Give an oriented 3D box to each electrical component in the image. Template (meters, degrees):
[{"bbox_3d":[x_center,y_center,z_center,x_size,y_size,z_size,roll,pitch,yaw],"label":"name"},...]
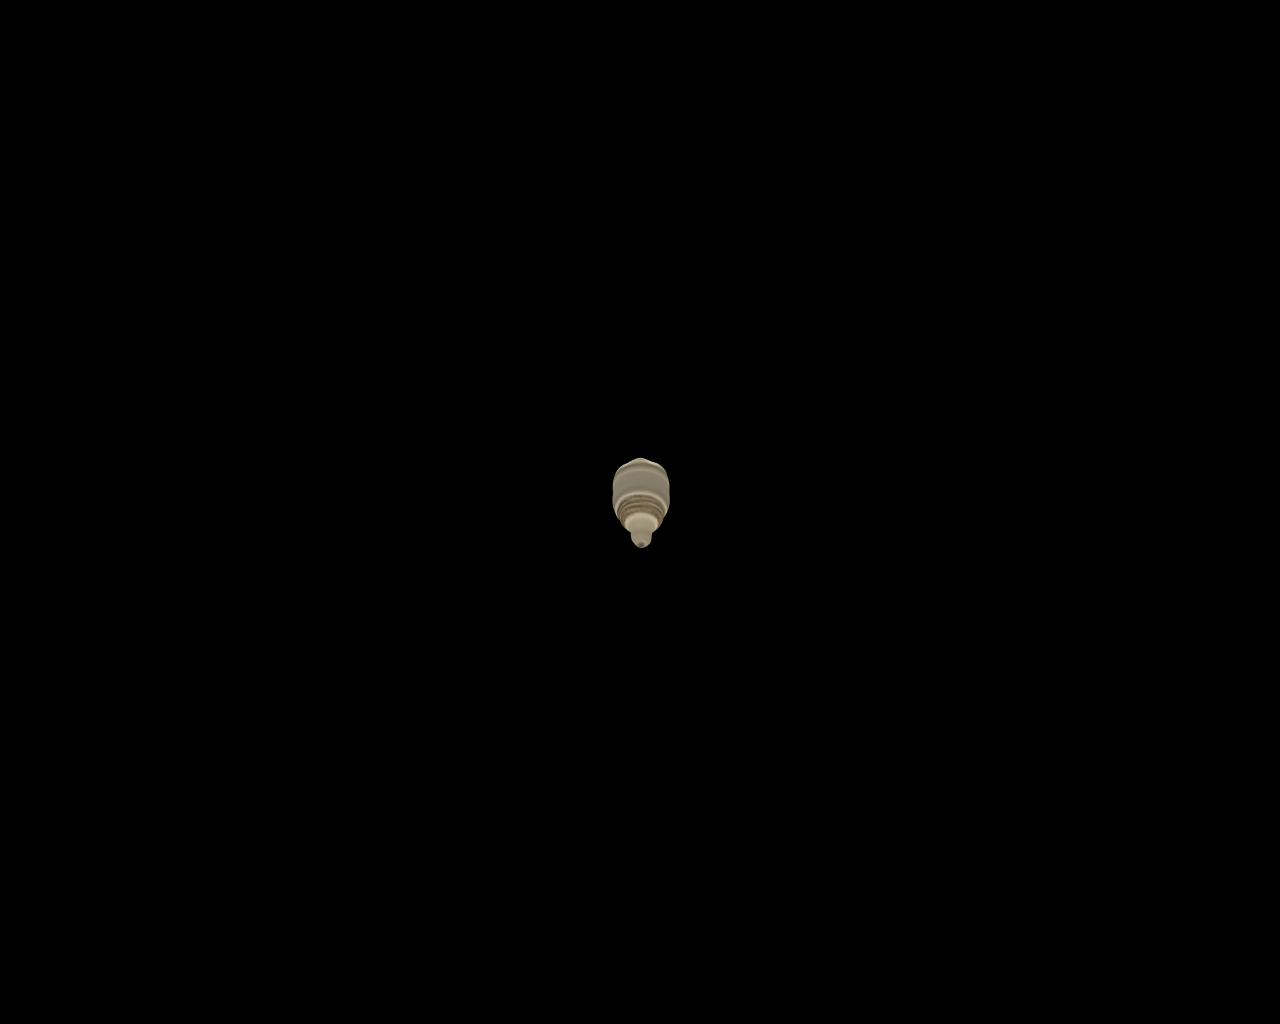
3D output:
[{"bbox_3d":[0.001,-0.003,0.650,0.035,0.061,0.035,0,-43,0],"label":"electrical component"}]
